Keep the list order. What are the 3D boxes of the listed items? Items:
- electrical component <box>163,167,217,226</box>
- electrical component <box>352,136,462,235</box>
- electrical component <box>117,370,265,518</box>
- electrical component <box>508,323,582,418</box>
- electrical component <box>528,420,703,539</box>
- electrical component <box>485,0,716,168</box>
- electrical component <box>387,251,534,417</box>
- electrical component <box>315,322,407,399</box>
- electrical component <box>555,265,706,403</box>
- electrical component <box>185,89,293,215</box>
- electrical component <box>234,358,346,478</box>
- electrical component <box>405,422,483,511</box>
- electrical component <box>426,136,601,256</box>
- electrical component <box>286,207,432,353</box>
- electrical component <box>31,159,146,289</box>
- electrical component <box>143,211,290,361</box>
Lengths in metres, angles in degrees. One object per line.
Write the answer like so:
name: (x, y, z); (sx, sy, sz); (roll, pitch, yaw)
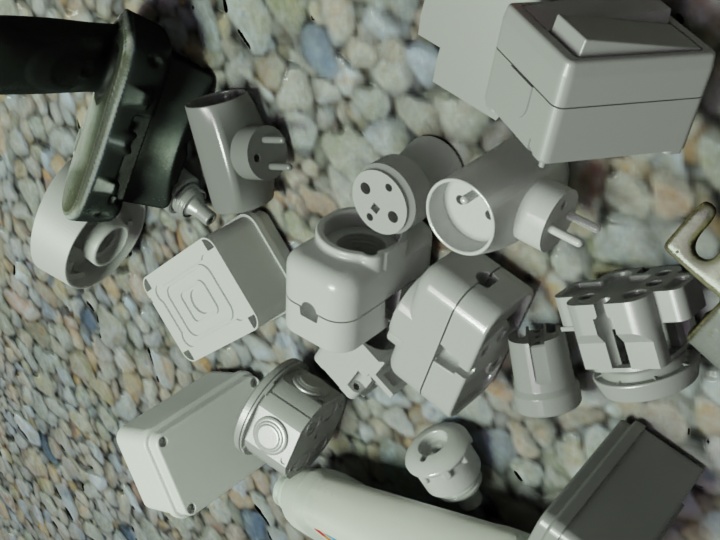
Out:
electrical component: (-0.133, -0.056, 0.807); (0.061, 0.035, 0.035); (40, 136, 17)
electrical component: (0.028, -0.050, 0.639); (0.045, 0.055, 0.045); (23, 129, 33)
electrical component: (-0.125, 0.137, 0.860); (0.057, 0.113, 0.078); (-3, 112, 48)
electrical component: (0.109, 0.059, 0.642); (0.040, 0.040, 0.046); (1, 109, 44)
electrical component: (0.137, 0.160, 0.625); (0.056, 0.109, 0.108); (35, 134, 20)
electrical component: (0.117, -0.093, 0.503); (0.061, 0.096, 0.061); (-120, 30, -45)
electrical component: (0.058, 0.035, 0.664); (0.059, 0.054, 0.095); (38, 135, 21)
electrical component: (0.003, 0.052, 0.738); (0.081, 0.042, 0.063); (48, 142, 12)
electrical component: (0.148, 0.034, 0.575); (0.078, 0.058, 0.057); (-6, 107, 46)
electrical component: (-0.076, -0.080, 0.729); (0.079, 0.044, 0.077); (7, 119, 42)
electrical component: (-0.052, 0.110, 0.800); (0.051, 0.080, 0.080); (31, 133, 20)
electrical component: (0.063, 0.138, 0.733); (0.048, 0.048, 0.062); (-1, 132, 44)
electrical component: (0.089, -0.034, 0.573); (0.079, 0.077, 0.043); (30, 132, 27)
electrical component: (0.000, 0.000, 0.667); (0.054, 0.095, 0.059); (27, 130, 30)
electrical component: (-0.221, -0.037, 0.860); (0.064, 0.099, 0.099); (34, 134, 16)
electrical component: (-0.100, 0.012, 0.800); (0.113, 0.057, 0.078); (-28, 94, 49)
